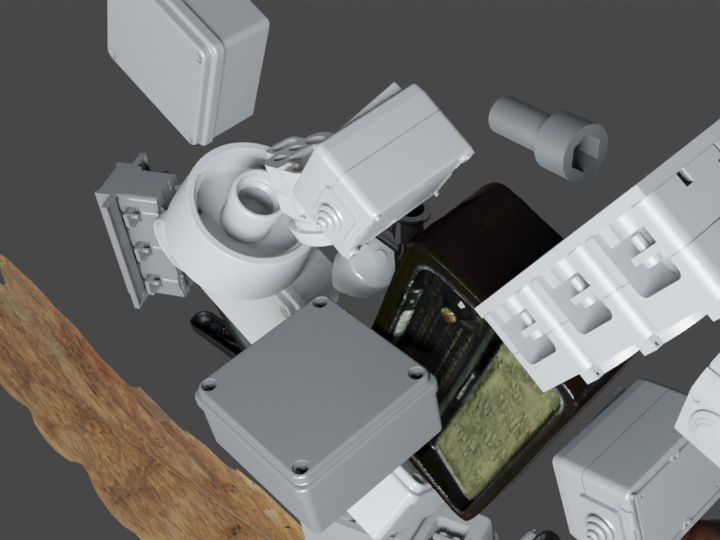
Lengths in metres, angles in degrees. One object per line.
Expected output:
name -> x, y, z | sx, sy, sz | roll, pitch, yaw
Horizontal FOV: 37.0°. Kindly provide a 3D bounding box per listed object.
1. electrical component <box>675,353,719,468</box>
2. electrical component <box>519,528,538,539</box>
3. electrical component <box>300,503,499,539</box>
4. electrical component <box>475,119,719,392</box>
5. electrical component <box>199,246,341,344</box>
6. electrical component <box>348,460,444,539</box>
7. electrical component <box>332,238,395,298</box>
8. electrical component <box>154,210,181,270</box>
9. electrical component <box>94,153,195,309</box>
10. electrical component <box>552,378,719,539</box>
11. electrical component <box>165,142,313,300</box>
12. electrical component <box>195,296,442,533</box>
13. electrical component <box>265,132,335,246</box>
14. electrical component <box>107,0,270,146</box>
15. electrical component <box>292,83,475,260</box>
electrical component -> 0.186, 0.062, 0.484 | 0.051, 0.080, 0.080 | 44, 152, 31
electrical component -> 0.126, 0.255, 0.818 | 0.062, 0.061, 0.096 | 40, 150, 25
electrical component -> 0.033, 0.223, 0.884 | 0.150, 0.061, 0.089 | 15, 135, 28
electrical component -> 0.130, -0.005, 0.484 | 0.061, 0.089, 0.150 | 52, 153, 5
electrical component -> -0.073, 0.008, 0.859 | 0.108, 0.056, 0.108 | 46, 152, 15
electrical component -> 0.015, 0.136, 0.804 | 0.109, 0.109, 0.056 | 44, 109, 20
electrical component -> 0.000, 0.000, 0.751 | 0.040, 0.040, 0.078 | 55, 153, -1
electrical component -> -0.137, -0.034, 0.912 | 0.058, 0.057, 0.078 | 43, 151, 21
electrical component -> -0.189, -0.033, 0.980 | 0.063, 0.078, 0.121 | 8, 135, 16
electrical component -> 0.147, 0.113, 0.584 | 0.061, 0.096, 0.061 | 21, 138, 48
electrical component -> -0.079, -0.040, 0.764 | 0.108, 0.108, 0.060 | 50, 147, 8
electrical component -> -0.024, 0.084, 0.656 | 0.109, 0.109, 0.056 | 34, 150, 38
electrical component -> -0.024, -0.053, 0.712 | 0.078, 0.058, 0.057 | 20, 134, 48
electrical component -> -0.121, -0.161, 0.742 | 0.108, 0.056, 0.108 | 47, 152, 14
electrical component -> 0.005, -0.056, 0.617 | 0.061, 0.096, 0.061 | 51, 153, 6
